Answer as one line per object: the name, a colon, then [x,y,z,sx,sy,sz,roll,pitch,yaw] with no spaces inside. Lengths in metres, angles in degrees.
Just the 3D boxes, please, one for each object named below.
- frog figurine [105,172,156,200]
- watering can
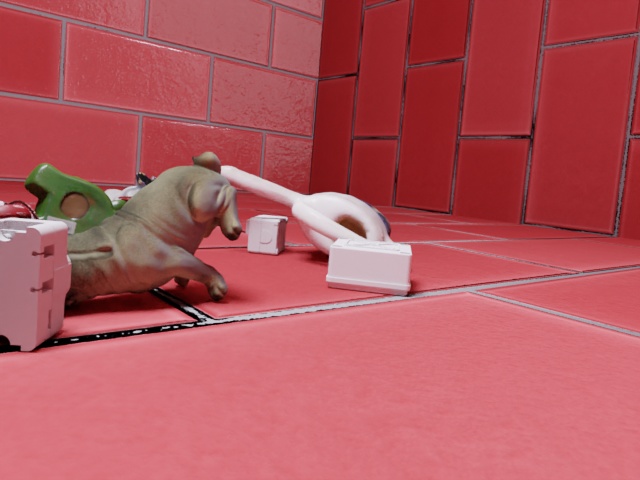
frog figurine: [-0.442,-0.077,1.197,0.159,0.122,0.139,-30,10,9]
watering can: [0.003,-0.046,0.909,0.349,0.103,0.225,29,9,11]
